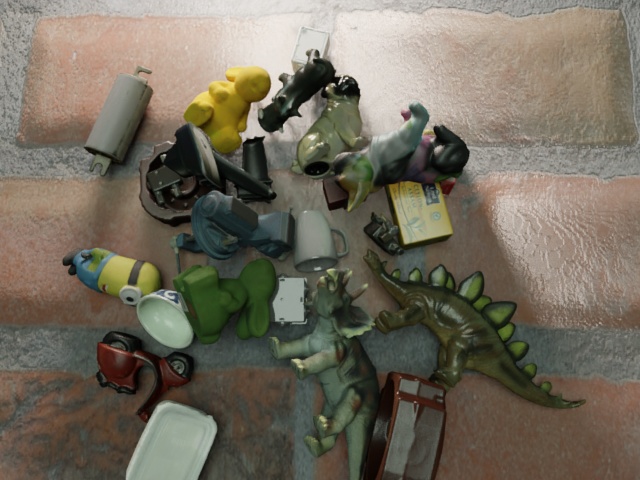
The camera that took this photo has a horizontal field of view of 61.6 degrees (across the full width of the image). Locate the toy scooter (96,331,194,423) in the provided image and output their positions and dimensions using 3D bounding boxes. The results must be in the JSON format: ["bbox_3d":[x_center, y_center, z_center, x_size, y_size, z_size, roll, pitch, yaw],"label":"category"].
[{"bbox_3d":[-0.332,0.251,0.978,0.184,0.075,0.135,19,83,2],"label":"toy scooter"}]

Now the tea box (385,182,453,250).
[{"bbox_3d":[0.183,-0.074,1.030,0.098,0.068,0.169,-14,77,0],"label":"tea box"}]

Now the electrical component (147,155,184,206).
[{"bbox_3d":[-0.297,-0.115,1.022,0.063,0.021,0.094,-22,77,-4],"label":"electrical component"}]

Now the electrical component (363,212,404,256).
[{"bbox_3d":[0.120,-0.013,1.008,0.078,0.102,0.045,41,88,-14],"label":"electrical component"}]

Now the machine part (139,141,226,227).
[{"bbox_3d":[-0.270,-0.112,1.061,0.179,0.056,0.179,0,77,1],"label":"machine part"}]

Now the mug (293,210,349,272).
[{"bbox_3d":[-0.002,-0.003,1.018,0.110,0.080,0.107,-7,71,-11],"label":"mug"}]

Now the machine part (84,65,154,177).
[{"bbox_3d":[-0.405,-0.244,1.083,0.079,0.079,0.243,19,80,6],"label":"machine part"}]

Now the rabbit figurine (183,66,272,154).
[{"bbox_3d":[-0.157,-0.273,1.047,0.173,0.162,0.121,-34,114,29],"label":"rabbit figurine"}]

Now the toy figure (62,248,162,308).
[{"bbox_3d":[-0.389,0.063,1.016,0.180,0.082,0.089,23,81,9],"label":"toy figure"}]

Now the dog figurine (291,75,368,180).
[{"bbox_3d":[0.011,-0.227,1.065,0.172,0.121,0.190,-12,64,-4],"label":"dog figurine"}]

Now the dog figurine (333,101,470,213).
[{"bbox_3d":[0.132,-0.122,0.953,0.191,0.108,0.219,39,95,-9],"label":"dog figurine"}]

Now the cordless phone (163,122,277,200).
[{"bbox_3d":[-0.169,-0.122,0.959,0.184,0.146,0.088,28,86,8],"label":"cordless phone"}]

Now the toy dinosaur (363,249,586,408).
[{"bbox_3d":[0.262,0.172,0.956,0.471,0.105,0.198,44,77,0],"label":"toy dinosaur"}]

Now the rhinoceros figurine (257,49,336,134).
[{"bbox_3d":[-0.046,-0.285,1.056,0.190,0.073,0.112,-36,36,28],"label":"rhinoceros figurine"}]

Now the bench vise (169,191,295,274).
[{"bbox_3d":[-0.171,-0.011,0.995,0.241,0.223,0.129,-15,70,30],"label":"bench vise"}]

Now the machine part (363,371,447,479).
[{"bbox_3d":[0.138,0.324,0.878,0.087,0.201,0.201,16,79,2],"label":"machine part"}]

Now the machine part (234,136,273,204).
[{"bbox_3d":[-0.132,-0.140,1.072,0.084,0.039,0.139,-1,79,7],"label":"machine part"}]

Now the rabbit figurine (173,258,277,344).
[{"bbox_3d":[-0.142,0.097,0.928,0.170,0.121,0.159,-23,90,-27],"label":"rabbit figurine"}]

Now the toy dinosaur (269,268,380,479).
[{"bbox_3d":[0.042,0.243,0.940,0.192,0.131,0.404,-21,97,-26],"label":"toy dinosaur"}]
